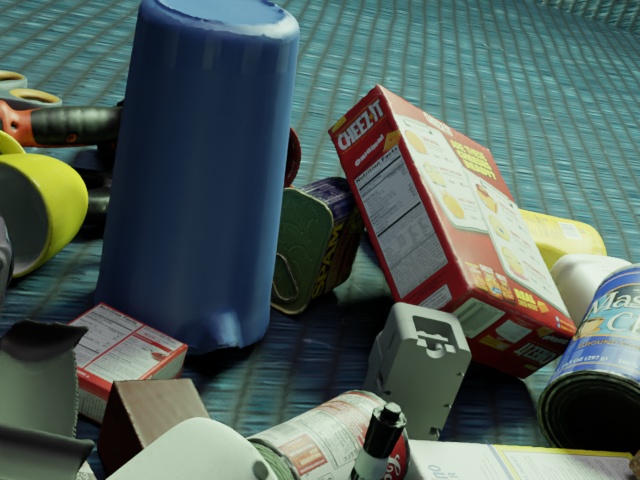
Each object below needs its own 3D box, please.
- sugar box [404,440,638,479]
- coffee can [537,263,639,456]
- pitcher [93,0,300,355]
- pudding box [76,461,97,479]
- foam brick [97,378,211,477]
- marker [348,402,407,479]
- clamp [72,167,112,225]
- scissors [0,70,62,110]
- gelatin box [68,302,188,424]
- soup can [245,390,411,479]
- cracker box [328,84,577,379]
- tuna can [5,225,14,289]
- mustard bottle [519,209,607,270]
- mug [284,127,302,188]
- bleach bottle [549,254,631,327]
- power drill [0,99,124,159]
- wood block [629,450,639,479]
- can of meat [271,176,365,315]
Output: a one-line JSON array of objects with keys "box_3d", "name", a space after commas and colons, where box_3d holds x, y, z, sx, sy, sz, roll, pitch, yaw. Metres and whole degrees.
[{"box_3d": [0.138, 0.175, 0.675, 0.176, 0.048, 0.093, 6, 28, -19], "name": "sugar box"}, {"box_3d": [0.233, 0.096, 0.791, 0.103, 0.103, 0.140, 25, 42, 17], "name": "coffee can"}, {"box_3d": [-0.090, -0.053, 0.763, 0.149, 0.243, 0.144, 17, 26, 13], "name": "pitcher"}, {"box_3d": [-0.177, 0.125, 0.572, 0.089, 0.039, 0.114, -2, 30, -36], "name": "pudding box"}, {"box_3d": [-0.092, 0.123, 0.618, 0.051, 0.053, 0.078, 3, 28, -29], "name": "foam brick"}, {"box_3d": [0.021, 0.139, 0.577, 0.020, 0.121, 0.020, 15, 24, -7], "name": "marker"}, {"box_3d": [-0.179, -0.042, 0.931, 0.209, 0.036, 0.165, 1, 20, -24], "name": "clamp"}, {"box_3d": [-0.301, -0.123, 0.952, 0.096, 0.016, 0.201, 21, 20, 4], "name": "scissors"}, {"box_3d": [-0.140, 0.082, 0.702, 0.073, 0.030, 0.089, 23, 24, 15], "name": "gelatin box"}, {"box_3d": [-0.002, 0.135, 0.634, 0.069, 0.068, 0.102, 33, 29, 30], "name": "soup can"}, {"box_3d": [0.106, -0.005, 0.869, 0.164, 0.072, 0.214, 23, 37, -44], "name": "cracker box"}, {"box_3d": [-0.248, 0.012, 0.709, 0.086, 0.086, 0.034, 3, 30, -29], "name": "tuna can"}, {"box_3d": [0.184, -0.001, 1.066, 0.191, 0.058, 0.096, 13, 30, -11], "name": "mustard bottle"}, {"box_3d": [-0.069, -0.084, 1.051, 0.117, 0.093, 0.082, 39, 4, -36], "name": "mug"}, {"box_3d": [0.292, 0.105, 0.909, 0.102, 0.068, 0.251, 5, 29, -25], "name": "bleach bottle"}, {"box_3d": [-0.222, -0.096, 0.941, 0.187, 0.057, 0.185, -9, 0, -29], "name": "power drill"}, {"box_3d": [0.318, 0.163, 0.708, 0.205, 0.091, 0.090, 20, 21, -34], "name": "wood block"}, {"box_3d": [-0.006, 0.001, 0.881, 0.057, 0.102, 0.083, 26, 23, 20], "name": "can of meat"}]
